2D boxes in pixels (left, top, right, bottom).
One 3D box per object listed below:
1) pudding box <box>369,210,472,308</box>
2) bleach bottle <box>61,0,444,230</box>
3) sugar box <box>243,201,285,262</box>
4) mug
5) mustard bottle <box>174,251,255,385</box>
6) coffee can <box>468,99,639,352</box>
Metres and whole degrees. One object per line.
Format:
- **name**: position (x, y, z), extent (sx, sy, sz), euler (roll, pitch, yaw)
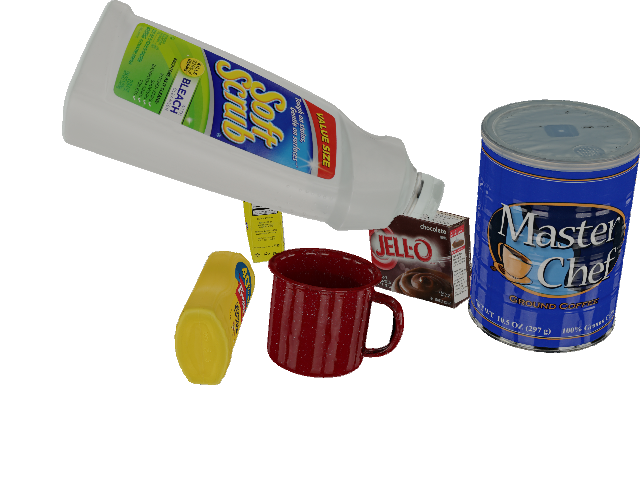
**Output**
- **pudding box**: position (0.102, 0.012, 1.100), extent (0.114, 0.090, 0.039), euler (13, 29, 41)
- **bleach bottle**: position (-0.038, -0.072, 0.716), extent (0.250, 0.102, 0.068), euler (18, -33, -5)
- **sugar box**: position (-0.074, -0.072, 1.294), extent (0.048, 0.176, 0.093), euler (-9, 25, -6)
- **mug**: position (0.011, 0.062, 0.874), extent (0.117, 0.081, 0.093), euler (11, 20, 12)
- **mustard bottle**: position (-0.109, 0.066, 1.163), extent (0.058, 0.096, 0.191), euler (1, 28, 7)
- **coffee can**: position (0.155, -0.011, 0.717), extent (0.103, 0.140, 0.103), euler (0, 29, 0)
